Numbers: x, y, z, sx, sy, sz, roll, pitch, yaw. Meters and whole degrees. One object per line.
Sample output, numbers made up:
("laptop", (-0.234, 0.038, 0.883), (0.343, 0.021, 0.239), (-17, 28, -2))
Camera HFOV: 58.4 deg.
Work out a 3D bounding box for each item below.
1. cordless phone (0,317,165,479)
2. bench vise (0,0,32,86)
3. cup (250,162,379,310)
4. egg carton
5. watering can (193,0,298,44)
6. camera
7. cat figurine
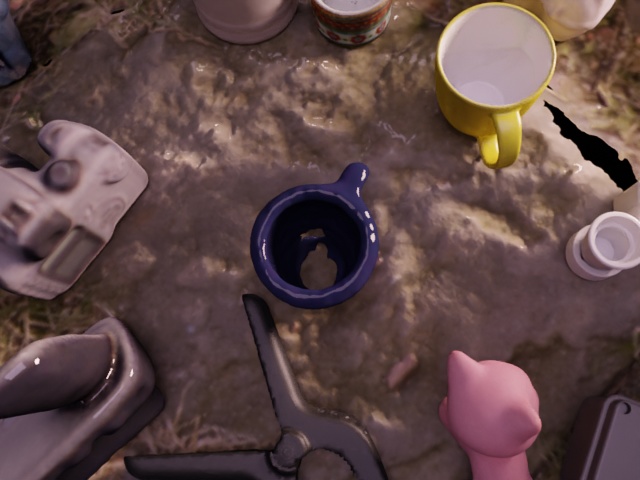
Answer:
("cordless phone", (-0.194, 0.115, 0.380), (0.094, 0.185, 0.148), (41, 81, 12))
("bench vise", (-0.356, -0.185, 0.447), (0.121, 0.220, 0.207), (37, 80, 11))
("cup", (0.004, 0.002, 0.445), (0.091, 0.095, 0.118), (27, 79, 9))
("egg carton", (0.233, -0.257, 0.513), (0.107, 0.069, 0.150), (38, 81, 11))
("watering can", (-0.083, -0.257, 0.465), (0.173, 0.194, 0.101), (-6, 75, 2))
("camera", (-0.242, -0.044, 0.467), (0.136, 0.101, 0.143), (33, 80, 11))
("cat figurine", (0.123, 0.138, 0.393), (0.067, 0.118, 0.128), (-11, 75, 0))
